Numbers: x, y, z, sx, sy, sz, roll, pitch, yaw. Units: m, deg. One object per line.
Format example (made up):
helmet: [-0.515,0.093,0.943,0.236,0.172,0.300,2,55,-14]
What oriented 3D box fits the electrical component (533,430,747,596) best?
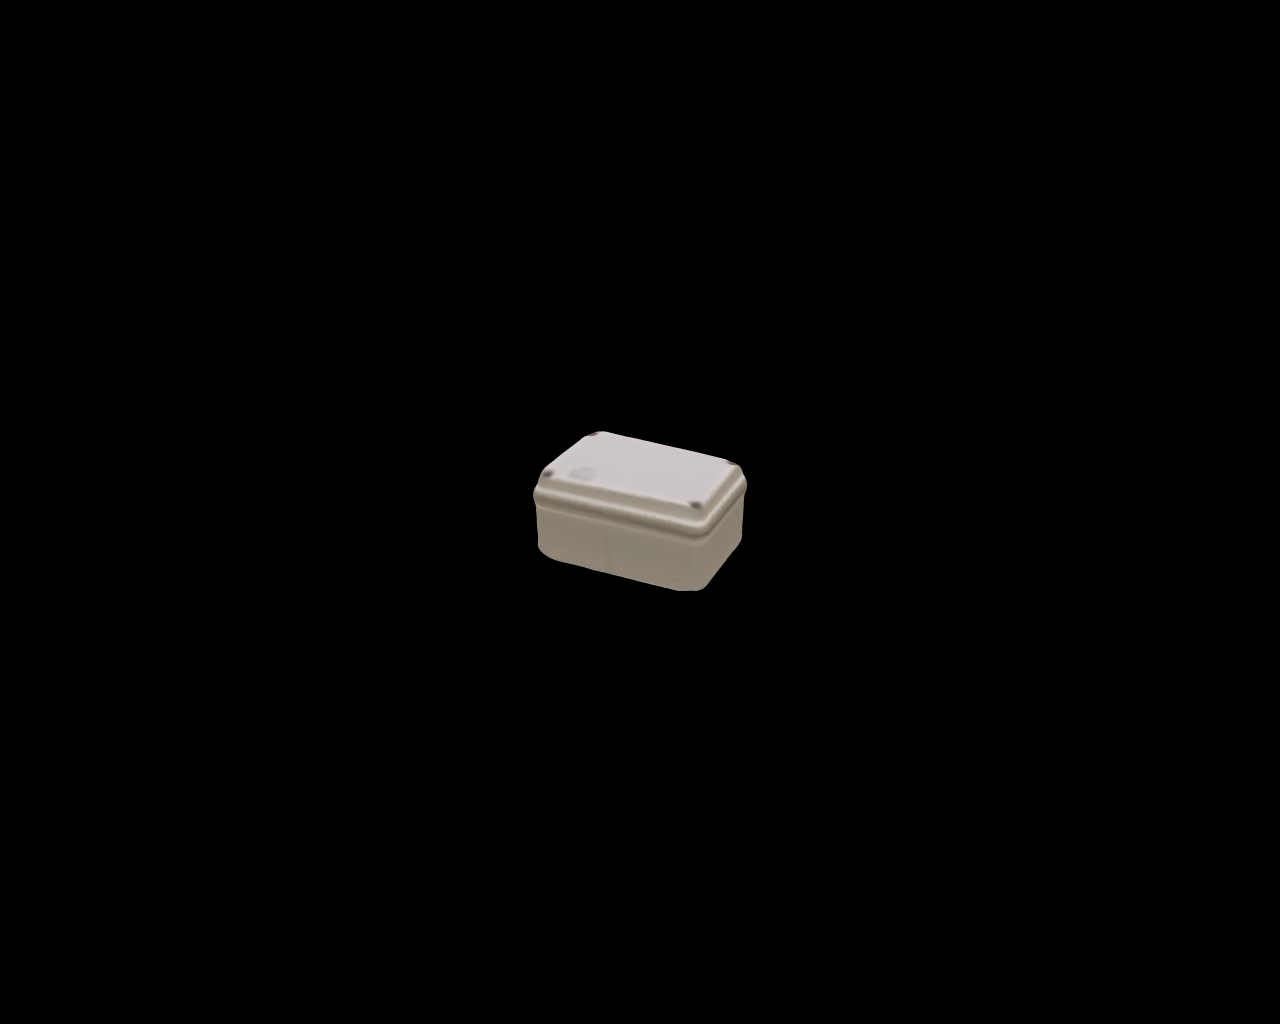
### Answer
electrical component: [0.001,-0.003,0.650,0.113,0.057,0.078,13,32,22]
